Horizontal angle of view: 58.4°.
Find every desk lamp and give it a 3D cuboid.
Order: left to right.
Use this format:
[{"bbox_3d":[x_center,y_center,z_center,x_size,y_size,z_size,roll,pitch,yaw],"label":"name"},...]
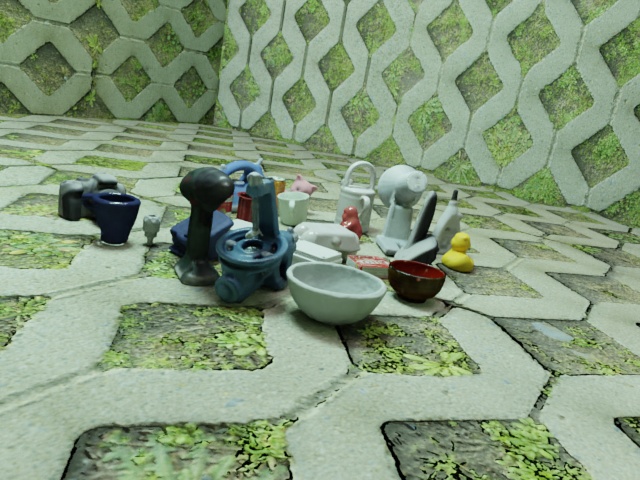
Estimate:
[{"bbox_3d":[0.215,-0.082,1.471,0.118,0.213,0.203,7,15,-9],"label":"desk lamp"}]

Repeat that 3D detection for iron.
[{"bbox_3d":[-0.240,-0.158,1.598,0.118,0.141,0.259,18,17,28],"label":"iron"}]

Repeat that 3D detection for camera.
[{"bbox_3d":[-0.487,-0.091,1.264,0.144,0.101,0.136,-2,19,-39],"label":"camera"}]

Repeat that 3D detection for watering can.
[{"bbox_3d":[0.099,-0.127,1.603,0.101,0.194,0.172,-4,20,-42],"label":"watering can"}]

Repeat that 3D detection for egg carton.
[{"bbox_3d":[0.012,0.005,1.296,0.151,0.069,0.107,2,16,-27],"label":"egg carton"}]

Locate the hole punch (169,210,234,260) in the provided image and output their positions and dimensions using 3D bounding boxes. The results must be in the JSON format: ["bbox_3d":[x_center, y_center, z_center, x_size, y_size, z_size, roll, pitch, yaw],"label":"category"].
[{"bbox_3d":[-0.237,-0.011,1.147,0.108,0.091,0.101,21,18,36],"label":"hole punch"}]

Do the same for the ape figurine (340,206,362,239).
[{"bbox_3d":[0.074,-0.043,1.472,0.076,0.092,0.078,15,16,20],"label":"ape figurine"}]

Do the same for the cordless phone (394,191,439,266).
[{"bbox_3d":[0.227,-0.016,1.287,0.094,0.185,0.147,10,15,2],"label":"cordless phone"}]

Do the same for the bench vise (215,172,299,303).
[{"bbox_3d":[-0.106,-0.015,0.995,0.121,0.220,0.207,12,15,6],"label":"bench vise"}]

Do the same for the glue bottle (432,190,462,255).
[{"bbox_3d":[0.340,-0.047,1.504,0.078,0.173,0.037,4,16,-20],"label":"glue bottle"}]

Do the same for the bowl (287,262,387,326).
[{"bbox_3d":[0.022,0.096,0.948,0.167,0.075,0.167,9,15,-2],"label":"bowl"}]

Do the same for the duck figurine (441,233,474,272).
[{"bbox_3d":[0.344,0.026,1.403,0.077,0.086,0.104,8,15,-7],"label":"duck figurine"}]

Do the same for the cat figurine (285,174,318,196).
[{"bbox_3d":[-0.076,-0.140,1.687,0.127,0.118,0.067,15,16,19],"label":"cat figurine"}]

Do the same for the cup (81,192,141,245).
[{"bbox_3d":[-0.419,-0.042,1.137,0.117,0.095,0.092,11,15,3],"label":"cup"}]

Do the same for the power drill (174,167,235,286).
[{"bbox_3d":[-0.204,-0.031,1.013,0.076,0.208,0.228,2,17,-27],"label":"power drill"}]
